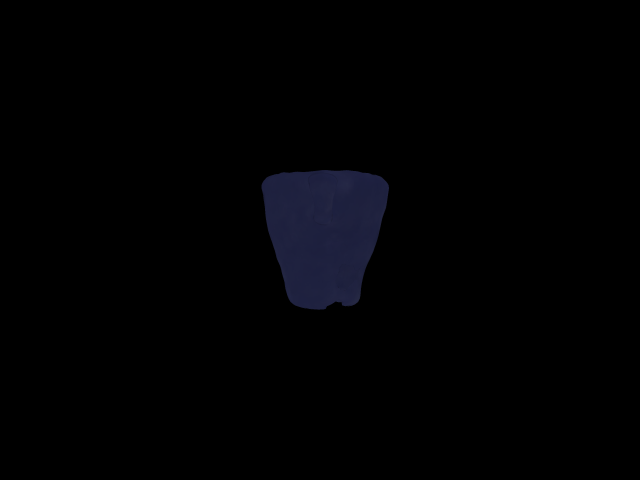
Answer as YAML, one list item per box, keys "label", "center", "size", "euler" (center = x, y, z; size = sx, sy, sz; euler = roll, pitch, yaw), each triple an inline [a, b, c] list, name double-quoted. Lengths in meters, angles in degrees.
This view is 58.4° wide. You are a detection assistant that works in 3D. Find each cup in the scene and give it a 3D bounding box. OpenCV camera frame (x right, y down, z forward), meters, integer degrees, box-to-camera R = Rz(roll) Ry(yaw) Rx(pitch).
- label: "cup"
  center: [0.004, 0.001, 0.400]
  size: [0.091, 0.095, 0.118]
  euler: [0, 0, 0]
